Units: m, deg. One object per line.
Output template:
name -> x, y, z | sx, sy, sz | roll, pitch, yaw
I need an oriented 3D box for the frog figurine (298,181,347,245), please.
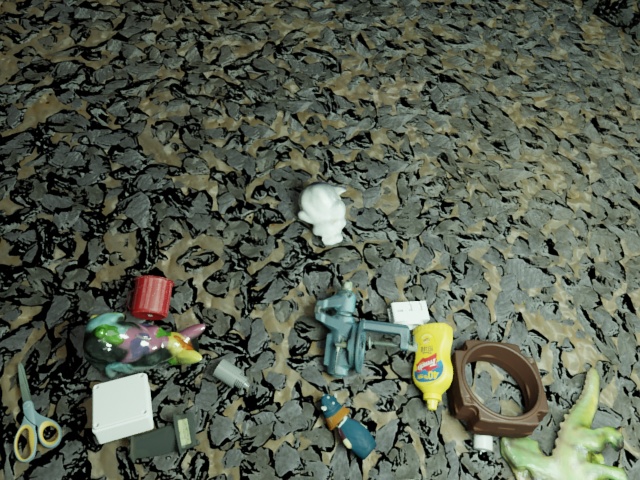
frog figurine -> 0.004, -0.068, 1.349 | 0.137, 0.121, 0.162 | -6, 67, 25

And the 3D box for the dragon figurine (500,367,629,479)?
dragon figurine -> 0.529, 0.464, 1.147 | 0.243, 0.119, 0.420 | 9, 51, 5
